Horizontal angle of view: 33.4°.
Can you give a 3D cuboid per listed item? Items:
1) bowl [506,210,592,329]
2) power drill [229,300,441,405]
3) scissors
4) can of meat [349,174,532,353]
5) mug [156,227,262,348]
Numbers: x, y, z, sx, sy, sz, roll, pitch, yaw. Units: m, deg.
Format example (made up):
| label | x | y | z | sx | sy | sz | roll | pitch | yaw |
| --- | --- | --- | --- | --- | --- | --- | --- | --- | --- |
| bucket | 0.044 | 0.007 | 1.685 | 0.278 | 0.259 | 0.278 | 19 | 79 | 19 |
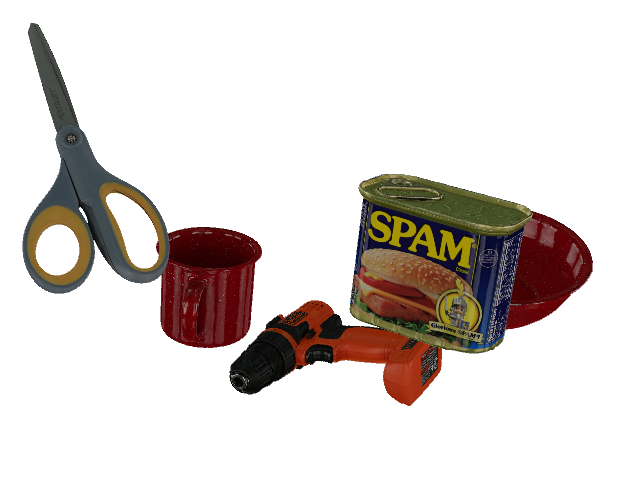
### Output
| label | x | y | z | sx | sy | sz | roll | pitch | yaw |
| --- | --- | --- | --- | --- | --- | --- | --- | --- | --- |
| bowl | 0.154 | 0.030 | 0.943 | 0.162 | 0.055 | 0.162 | 1 | 33 | -1 |
| power drill | 0.020 | 0.120 | 1.111 | 0.188 | 0.057 | 0.184 | 9 | 24 | 26 |
| scissors | -0.170 | -0.047 | 0.673 | 0.096 | 0.202 | 0.016 | -31 | -18 | -22 |
| can of meat | 0.069 | 0.014 | 0.648 | 0.102 | 0.084 | 0.057 | 17 | 23 | 28 |
| mug | -0.102 | 0.048 | 0.943 | 0.093 | 0.081 | 0.117 | 6 | 23 | 2 |
